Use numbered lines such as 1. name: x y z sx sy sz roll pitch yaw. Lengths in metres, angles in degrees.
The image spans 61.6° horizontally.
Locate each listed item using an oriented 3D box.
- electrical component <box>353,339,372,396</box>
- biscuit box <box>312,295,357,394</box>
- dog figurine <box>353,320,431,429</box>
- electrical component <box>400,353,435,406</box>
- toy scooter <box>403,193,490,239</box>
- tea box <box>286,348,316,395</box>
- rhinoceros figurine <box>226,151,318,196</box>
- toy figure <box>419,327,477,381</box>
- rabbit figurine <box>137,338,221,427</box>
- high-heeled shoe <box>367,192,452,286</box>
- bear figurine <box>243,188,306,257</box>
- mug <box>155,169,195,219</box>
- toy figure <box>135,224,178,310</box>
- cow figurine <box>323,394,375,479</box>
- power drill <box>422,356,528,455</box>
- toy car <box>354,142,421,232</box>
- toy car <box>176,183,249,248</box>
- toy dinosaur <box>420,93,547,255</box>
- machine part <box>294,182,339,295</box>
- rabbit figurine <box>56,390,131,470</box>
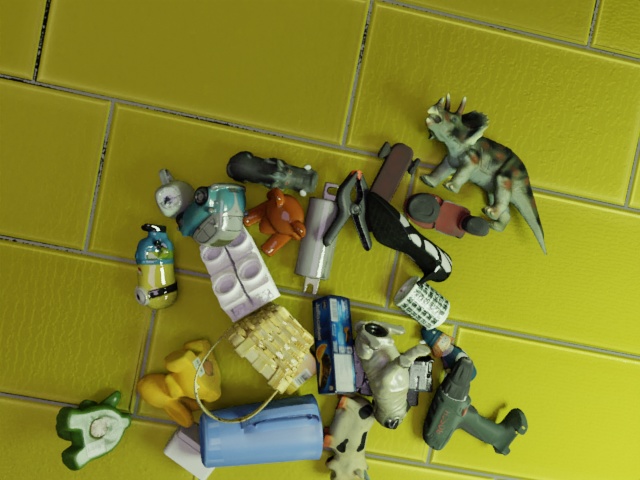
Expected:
1. electrical component: 0.107 0.281 1.181 0.134 0.058 0.114 12 94 -5
2. biscuit box: 0.029 0.220 1.132 0.059 0.063 0.202 10 67 -36
3. dog figurine: 0.120 0.278 1.116 0.121 0.173 0.190 -6 123 -39
4. electrical component: 0.210 0.315 1.195 0.075 0.048 0.119 8 90 -4
5. toy scooter: 0.271 -0.048 1.154 0.184 0.135 0.075 21 95 14
6. tea box: -0.085 0.235 1.159 0.098 0.068 0.169 -38 94 -2
7. rhinoceros figurine: -0.097 -0.142 1.121 0.190 0.112 0.073 14 90 3
8. toy figure: 0.285 0.248 1.193 0.154 0.064 0.058 48 125 -7
9. rabbit figurine: -0.300 0.306 1.141 0.173 0.122 0.162 -21 104 11
10. high-heeled shoe: 0.200 -0.013 1.146 0.145 0.086 0.248 -33 96 -44
11. bear figurine: -0.090 -0.034 1.078 0.132 0.196 0.120 -35 96 4
12. mug: -0.304 -0.096 1.110 0.081 0.107 0.109 -16 96 -5
13. toy figure: -0.343 0.057 1.128 0.089 0.082 0.180 3 90 -2
14. cow figurine: 0.068 0.438 1.175 0.127 0.085 0.194 20 90 2
15. power drill: 0.342 0.375 1.169 0.207 0.086 0.232 21 109 -14
16. toy car: 0.139 -0.114 1.164 0.089 0.053 0.202 26 100 0
17. toy car: -0.210 -0.038 1.069 0.161 0.109 0.103 -40 65 29
18. toy dinosaur: 0.366 -0.149 1.155 0.405 0.131 0.192 33 90 -11
19. machine part: -0.002 -0.003 1.150 0.079 0.079 0.243 11 93 -5
20. rabbit figurine: -0.477 0.372 1.109 0.159 0.170 0.121 -22 98 -44
